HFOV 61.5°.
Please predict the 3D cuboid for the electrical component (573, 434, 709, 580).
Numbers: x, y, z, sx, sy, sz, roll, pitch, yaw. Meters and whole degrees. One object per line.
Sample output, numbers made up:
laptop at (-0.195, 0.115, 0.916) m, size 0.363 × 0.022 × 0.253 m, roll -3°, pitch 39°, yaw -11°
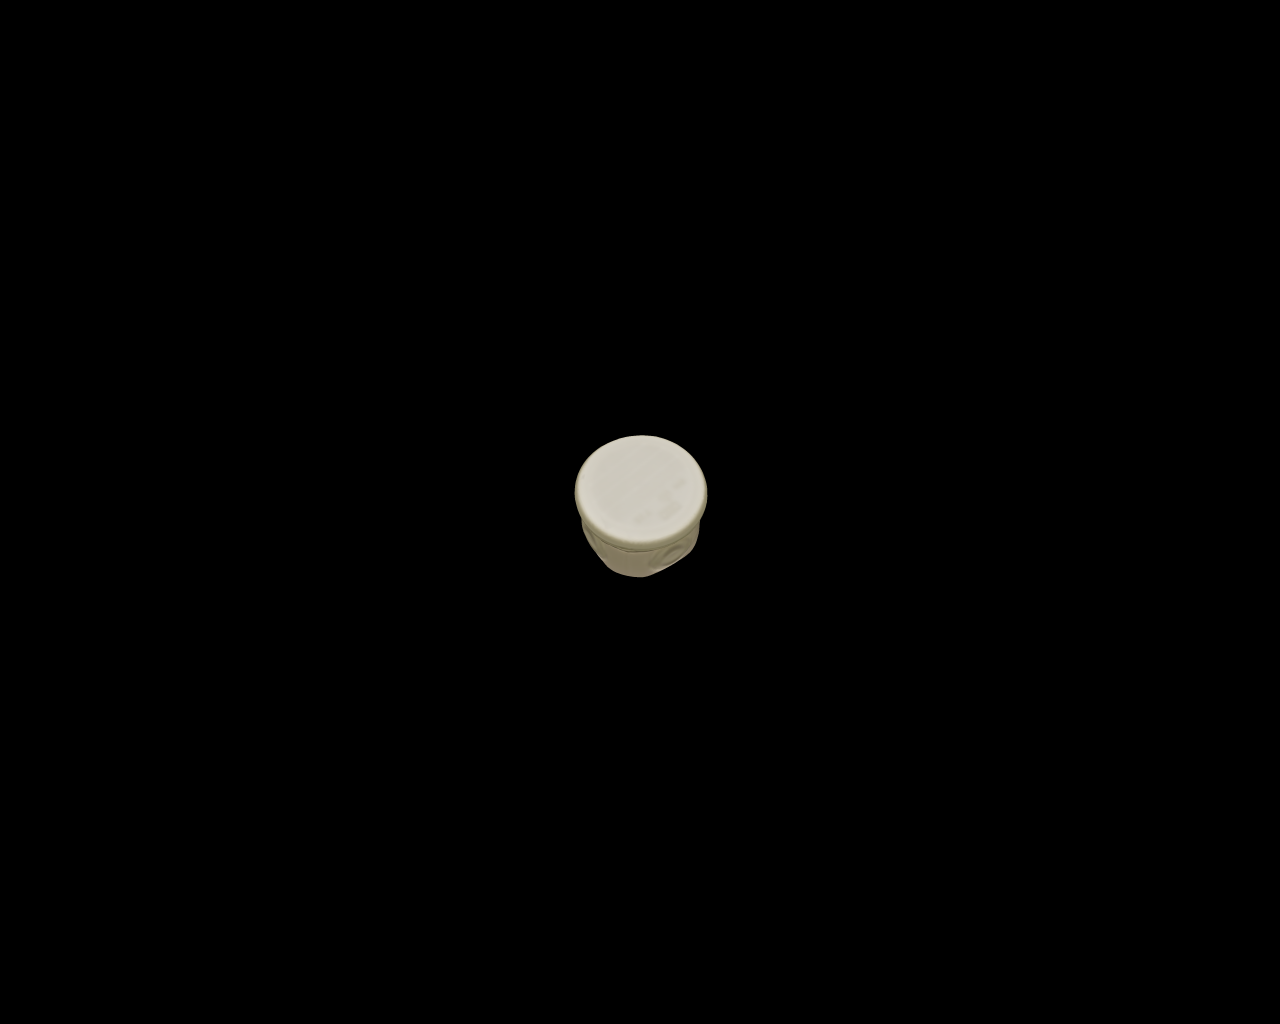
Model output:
electrical component at (0.001, -0.003, 0.650) m, size 0.080 × 0.080 × 0.050 m, roll 0°, pitch -32°, yaw 0°
